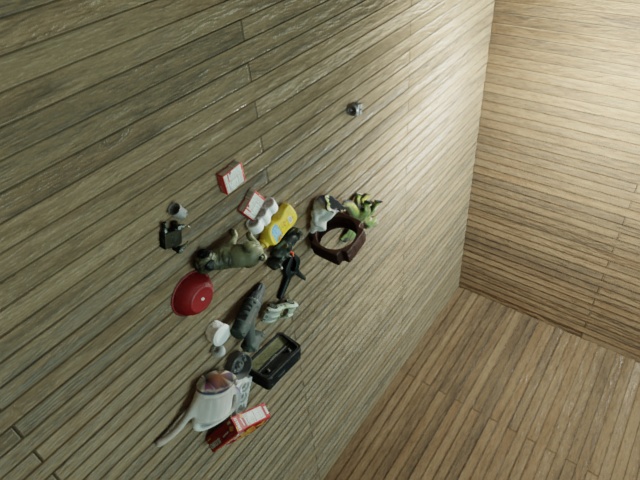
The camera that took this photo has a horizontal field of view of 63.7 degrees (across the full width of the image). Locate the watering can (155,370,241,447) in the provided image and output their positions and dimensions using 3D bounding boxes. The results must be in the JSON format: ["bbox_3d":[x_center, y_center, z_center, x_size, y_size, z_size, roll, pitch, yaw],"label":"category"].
[{"bbox_3d":[-0.417,0.593,1.835,0.350,0.105,0.221,-11,118,-46],"label":"watering can"}]

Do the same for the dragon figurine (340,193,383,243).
[{"bbox_3d":[0.165,-0.089,2.343,0.412,0.123,0.239,-11,126,-55],"label":"dragon figurine"}]

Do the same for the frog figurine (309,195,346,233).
[{"bbox_3d":[0.006,-0.105,2.094,0.157,0.123,0.139,-42,175,33],"label":"frog figurine"}]
